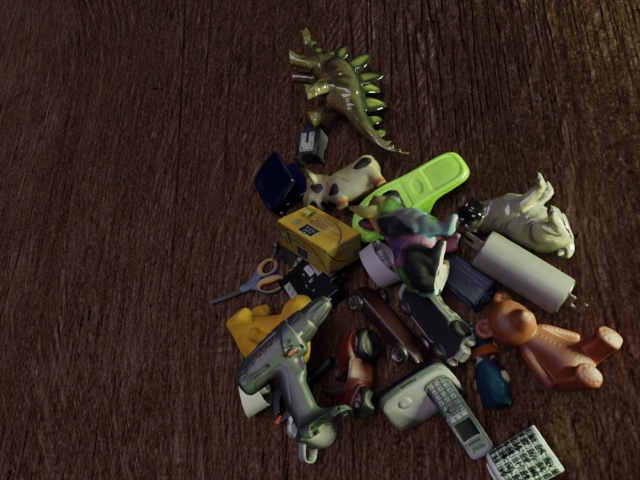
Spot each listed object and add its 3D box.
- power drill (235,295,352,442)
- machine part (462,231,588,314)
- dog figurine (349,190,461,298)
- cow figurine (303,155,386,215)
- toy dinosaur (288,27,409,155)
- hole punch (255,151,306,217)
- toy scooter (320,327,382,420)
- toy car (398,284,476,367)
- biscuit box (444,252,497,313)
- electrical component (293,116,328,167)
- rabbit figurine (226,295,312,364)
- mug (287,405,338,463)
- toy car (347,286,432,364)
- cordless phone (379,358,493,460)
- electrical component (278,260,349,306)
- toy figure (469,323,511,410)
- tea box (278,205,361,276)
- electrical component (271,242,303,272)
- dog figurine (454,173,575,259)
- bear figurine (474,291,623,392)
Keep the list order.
[{"bbox_3d":[-0.029,0.240,0.977,0.232,0.086,0.207,-36,71,1],"label":"power drill"},{"bbox_3d":[0.368,0.058,0.980,0.243,0.079,0.079,33,85,15],"label":"machine part"},{"bbox_3d":[0.151,-0.002,1.036,0.219,0.108,0.191,16,72,30],"label":"dog figurine"},{"bbox_3d":[0.046,-0.125,1.220,0.195,0.085,0.127,-28,66,14],"label":"cow figurine"},{"bbox_3d":[0.053,-0.355,1.275,0.199,0.105,0.471,-19,62,-6],"label":"toy dinosaur"},{"bbox_3d":[-0.100,-0.135,1.290,0.116,0.092,0.142,-37,63,11],"label":"hole punch"},{"bbox_3d":[0.056,0.266,1.058,0.135,0.075,0.184,-33,39,42],"label":"toy scooter"},{"bbox_3d":[0.220,0.150,1.025,0.073,0.056,0.202,-56,45,22],"label":"toy car"},{"bbox_3d":[0.252,0.056,1.066,0.063,0.059,0.203,-47,58,-2],"label":"biscuit box"},{"bbox_3d":[-0.023,-0.245,1.321,0.075,0.047,0.119,-6,66,21],"label":"electrical component"},{"bbox_3d":[-0.082,0.183,1.090,0.173,0.121,0.162,-34,64,15],"label":"rabbit figurine"},{"bbox_3d":[-0.024,0.369,1.034,0.081,0.107,0.109,5,70,27],"label":"mug"},{"bbox_3d":[0.134,0.169,1.055,0.202,0.089,0.053,49,124,31],"label":"toy car"},{"bbox_3d":[0.208,0.322,0.968,0.146,0.088,0.184,-35,70,7],"label":"cordless phone"},{"bbox_3d":[-0.007,0.098,1.167,0.134,0.058,0.115,-37,61,6],"label":"electrical component"},{"bbox_3d":[0.302,0.226,0.975,0.064,0.057,0.154,-14,59,12],"label":"toy figure"},{"bbox_3d":[-0.002,-0.003,1.151,0.098,0.068,0.170,-28,41,-32],"label":"tea box"},{"bbox_3d":[-0.063,0.033,1.226,0.102,0.045,0.078,37,89,31],"label":"electrical component"},{"bbox_3d":[0.368,-0.018,1.035,0.191,0.121,0.172,-28,57,28],"label":"dog figurine"},{"bbox_3d":[0.377,0.162,0.913,0.196,0.131,0.120,41,64,13],"label":"bear figurine"}]
